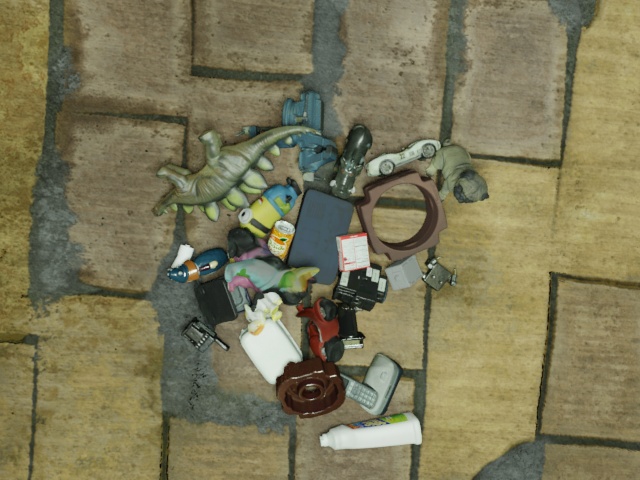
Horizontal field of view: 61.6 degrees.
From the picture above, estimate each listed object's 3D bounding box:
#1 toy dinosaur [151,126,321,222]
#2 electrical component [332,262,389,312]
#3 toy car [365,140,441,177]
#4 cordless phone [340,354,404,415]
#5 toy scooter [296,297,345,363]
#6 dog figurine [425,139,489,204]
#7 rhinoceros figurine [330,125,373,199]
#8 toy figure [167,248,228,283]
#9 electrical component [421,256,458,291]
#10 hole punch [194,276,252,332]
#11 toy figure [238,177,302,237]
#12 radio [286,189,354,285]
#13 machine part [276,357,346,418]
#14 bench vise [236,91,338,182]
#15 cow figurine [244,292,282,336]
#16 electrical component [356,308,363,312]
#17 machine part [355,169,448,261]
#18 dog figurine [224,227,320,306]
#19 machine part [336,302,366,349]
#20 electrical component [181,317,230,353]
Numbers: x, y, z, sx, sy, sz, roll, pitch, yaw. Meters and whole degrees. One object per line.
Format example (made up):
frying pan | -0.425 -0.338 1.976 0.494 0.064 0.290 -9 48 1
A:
toy dinosaur | -0.224 -0.169 1.286 0.471 0.105 0.198 -33 106 19
electrical component | 0.105 0.113 1.358 0.134 0.058 0.115 18 55 -2
toy car | 0.213 -0.211 1.373 0.202 0.073 0.056 -22 95 -3
cordless phone | 0.110 0.352 1.391 0.184 0.088 0.146 23 91 13
toy scooter | -0.007 0.221 1.361 0.075 0.135 0.183 -25 117 -41
dog figurine | 0.351 -0.174 1.329 0.121 0.190 0.172 -23 92 -4
rhinoceros figurine | 0.082 -0.193 1.346 0.073 0.112 0.190 23 82 -7
toy figure | -0.301 0.067 1.321 0.154 0.064 0.058 -27 88 -33
electrical component | 0.310 0.089 1.407 0.102 0.045 0.078 43 87 -5
hole punch | -0.242 0.146 1.352 0.116 0.092 0.142 -16 98 30
toy figure | -0.124 -0.077 1.349 0.180 0.082 0.089 -37 93 -5
radio | -0.003 -0.004 1.366 0.131 0.073 0.229 14 92 -6
machine part | -0.023 0.366 1.331 0.179 0.056 0.179 -3 124 -5
bench vise | -0.077 -0.251 1.333 0.241 0.129 0.223 1 102 16
cow figurine | -0.137 0.155 1.333 0.098 0.068 0.167 32 58 22
electrical component | 0.094 0.157 1.403 0.094 0.021 0.063 4 92 -6
machine part | 0.203 -0.064 1.356 0.201 0.087 0.201 -22 104 -4
dog figurine | -0.112 0.062 1.279 0.219 0.108 0.191 3 60 -6
machine part | 0.074 0.223 1.387 0.084 0.039 0.138 -6 111 6
electrical component | -0.287 0.250 1.351 0.119 0.075 0.048 42 88 -8
